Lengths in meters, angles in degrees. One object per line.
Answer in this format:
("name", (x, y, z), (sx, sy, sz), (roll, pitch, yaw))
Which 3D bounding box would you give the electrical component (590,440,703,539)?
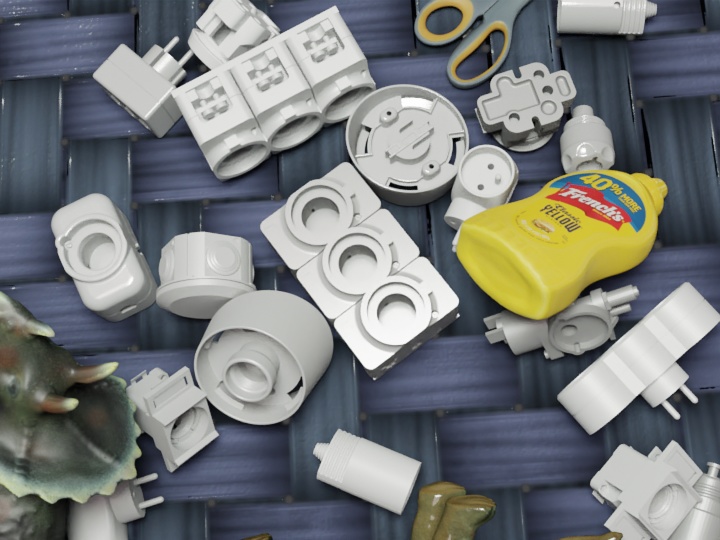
("electrical component", (0.211, 0.165, 0.804), (0.081, 0.064, 0.042), (-48, 118, -8))

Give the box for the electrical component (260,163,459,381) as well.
("electrical component", (0.000, 0.000, 0.866), (0.089, 0.061, 0.150), (-37, 76, -5))

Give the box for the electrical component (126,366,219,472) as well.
("electrical component", (-0.151, 0.112, 0.844), (0.064, 0.081, 0.042), (25, 48, 37))

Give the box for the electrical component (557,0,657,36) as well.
("electrical component", (0.211, -0.222, 0.916), (0.081, 0.043, 0.043), (3, 76, 5))

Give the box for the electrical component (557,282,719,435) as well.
("electrical component", (0.228, 0.081, 0.832), (0.138, 0.052, 0.073), (-41, 80, -6))

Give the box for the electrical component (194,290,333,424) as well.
("electrical component", (-0.077, 0.069, 0.838), (0.099, 0.064, 0.099), (7, 120, 12))

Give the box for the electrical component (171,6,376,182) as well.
("electrical component", (-0.067, -0.140, 0.892), (0.150, 0.089, 0.061), (-28, 75, -3))

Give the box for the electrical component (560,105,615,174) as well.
("electrical component", (0.187, -0.108, 0.890), (0.043, 0.043, 0.062), (-1, 56, 4))

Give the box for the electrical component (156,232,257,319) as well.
("electrical component", (-0.123, 0.006, 0.866), (0.080, 0.080, 0.051), (-4, 70, 4))

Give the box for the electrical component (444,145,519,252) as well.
("electrical component", (0.093, -0.051, 0.864), (0.043, 0.077, 0.079), (25, 79, 10))

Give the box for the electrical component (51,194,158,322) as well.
("electrical component", (-0.212, -0.011, 0.887), (0.054, 0.059, 0.095), (-26, 75, -2))

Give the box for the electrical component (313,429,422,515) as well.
("electrical component", (0.002, 0.154, 0.836), (0.081, 0.043, 0.043), (21, 78, 9))

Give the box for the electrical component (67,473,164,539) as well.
("electrical component", (-0.194, 0.182, 0.844), (0.079, 0.043, 0.077), (-18, 75, -1))

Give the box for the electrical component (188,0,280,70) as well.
("electrical component", (-0.110, -0.200, 0.923), (0.057, 0.078, 0.058), (-45, 76, 14))

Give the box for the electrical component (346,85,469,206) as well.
("electrical component", (0.040, -0.102, 0.888), (0.099, 0.064, 0.099), (-1, 76, 4))

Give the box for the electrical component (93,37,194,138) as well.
("electrical component", (-0.176, -0.168, 0.929), (0.066, 0.047, 0.076), (40, 84, 13))

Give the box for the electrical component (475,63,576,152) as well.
("electrical component", (0.136, -0.131, 0.891), (0.078, 0.057, 0.058), (-18, 75, 0))

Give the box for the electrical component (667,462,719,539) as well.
("electrical component", (0.256, 0.183, 0.810), (0.040, 0.040, 0.078), (19, 78, 9))
